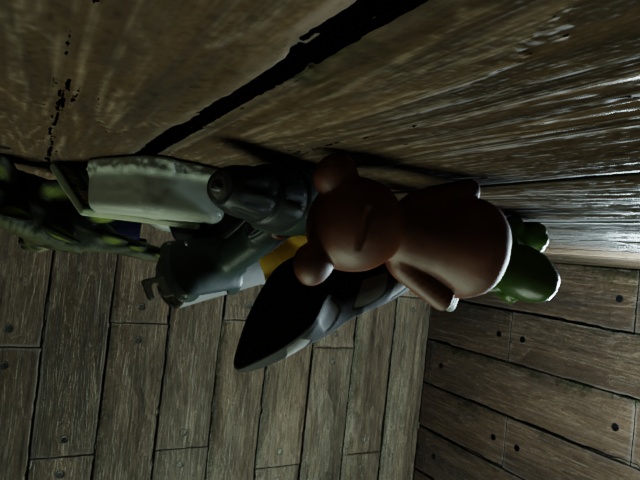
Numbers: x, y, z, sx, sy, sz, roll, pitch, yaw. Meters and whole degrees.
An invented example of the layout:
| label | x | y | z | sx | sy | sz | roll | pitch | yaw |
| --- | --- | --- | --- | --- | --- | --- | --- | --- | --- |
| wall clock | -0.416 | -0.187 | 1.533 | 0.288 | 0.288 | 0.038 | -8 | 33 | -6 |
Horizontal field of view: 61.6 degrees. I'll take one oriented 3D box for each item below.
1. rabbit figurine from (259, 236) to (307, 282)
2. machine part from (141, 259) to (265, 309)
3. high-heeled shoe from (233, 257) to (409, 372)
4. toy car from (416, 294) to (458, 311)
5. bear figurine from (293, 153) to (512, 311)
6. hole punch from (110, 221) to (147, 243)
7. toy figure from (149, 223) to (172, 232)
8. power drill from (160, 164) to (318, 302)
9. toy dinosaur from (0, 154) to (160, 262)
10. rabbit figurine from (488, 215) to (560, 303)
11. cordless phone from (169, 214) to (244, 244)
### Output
| label | x | y | z | sx | sy | sz | roll | pitch | yaw |
| --- | --- | --- | --- | --- | --- | --- | --- | --- | --- |
| rabbit figurine | -0.002 | -0.002 | 0.755 | 0.173 | 0.121 | 0.162 | -16 | -141 | 2 |
| machine part | -0.153 | 0.045 | 0.802 | 0.079 | 0.079 | 0.243 | 5 | -167 | 44 |
| high-heeled shoe | 0.026 | 0.067 | 0.591 | 0.086 | 0.249 | 0.145 | 50 | -175 | 40 |
| toy car | 0.188 | 0.045 | 0.917 | 0.074 | 0.056 | 0.201 | 29 | 151 | 47 |
| bear figurine | 0.065 | -0.004 | 0.482 | 0.196 | 0.120 | 0.132 | 8 | -178 | -18 |
| hole punch | -0.375 | -0.044 | 0.963 | 0.142 | 0.115 | 0.092 | 6 | 171 | -26 |
| toy figure | -0.293 | -0.055 | 0.920 | 0.154 | 0.058 | 0.064 | 18 | 138 | -32 |
| power drill | -0.075 | -0.011 | 0.546 | 0.207 | 0.086 | 0.232 | -37 | 161 | 32 |
| toy dinosaur | -0.384 | -0.033 | 0.766 | 0.471 | 0.105 | 0.199 | 20 | 168 | -36 |
| rabbit figurine | 0.243 | 0.018 | 0.706 | 0.159 | 0.121 | 0.170 | 28 | -170 | -12 |
| cordless phone | -0.134 | -0.035 | 0.870 | 0.184 | 0.088 | 0.147 | 2 | -178 | -40 |
